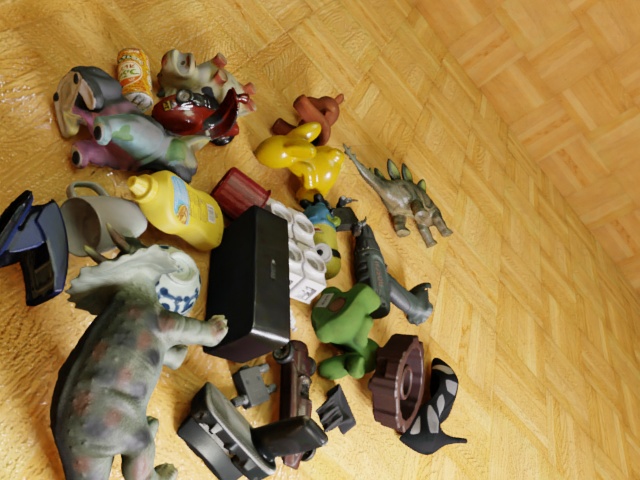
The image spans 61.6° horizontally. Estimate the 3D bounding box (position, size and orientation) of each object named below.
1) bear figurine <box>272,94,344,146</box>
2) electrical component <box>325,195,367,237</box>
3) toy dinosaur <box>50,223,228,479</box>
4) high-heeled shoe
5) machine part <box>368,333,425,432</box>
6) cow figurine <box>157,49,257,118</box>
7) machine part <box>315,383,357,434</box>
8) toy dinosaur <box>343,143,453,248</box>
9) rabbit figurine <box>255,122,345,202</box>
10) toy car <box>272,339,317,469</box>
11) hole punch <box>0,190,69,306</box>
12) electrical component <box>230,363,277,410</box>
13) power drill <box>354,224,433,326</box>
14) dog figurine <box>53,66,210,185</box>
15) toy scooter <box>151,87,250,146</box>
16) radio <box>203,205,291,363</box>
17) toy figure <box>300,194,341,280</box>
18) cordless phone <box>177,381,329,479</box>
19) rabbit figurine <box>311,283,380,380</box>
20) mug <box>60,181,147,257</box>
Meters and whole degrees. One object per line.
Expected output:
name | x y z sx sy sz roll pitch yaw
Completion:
bear figurine | -0.017 -0.296 1.260 0.132 0.120 0.196 36 38 -20
electrical component | 0.059 -0.055 1.201 0.078 0.045 0.102 1 49 -32
toy dinosaur | -0.234 0.161 0.614 0.192 0.131 0.405 36 51 -36
high-heeled shoe | 0.215 0.333 1.111 0.145 0.086 0.249 9 31 -9
machine part | 0.148 0.265 1.011 0.179 0.056 0.179 -12 104 -60
cow figurine | -0.225 -0.296 1.032 0.194 0.127 0.085 31 41 -52
machine part | 0.029 0.284 0.898 0.138 0.039 0.084 41 33 -71
toy dinosaur | 0.219 -0.107 1.408 0.471 0.105 0.199 28 36 -47
rabbit figurine | -0.046 -0.165 1.119 0.173 0.162 0.122 20 60 -17
toy car | -0.037 0.252 0.850 0.089 0.053 0.202 53 27 -46
hole punch | -0.344 0.014 0.631 0.092 0.142 0.116 29 57 -31
electrical component | -0.107 0.224 0.831 0.094 0.021 0.063 -7 68 -52
power drill | 0.161 0.088 1.205 0.207 0.086 0.232 37 38 -32
dog figurine | -0.288 -0.172 0.860 0.219 0.108 0.191 -1 61 -55
toy scooter | -0.204 -0.231 0.975 0.184 0.135 0.075 2 63 -47
radio | -0.115 0.071 0.847 0.073 0.131 0.230 28 44 -35
toy figure | 0.001 -0.005 1.087 0.089 0.082 0.180 24 44 -34
cordless phone | -0.087 0.242 0.704 0.146 0.184 0.089 51 40 -8
rabbit figurine | 0.065 0.186 0.989 0.170 0.121 0.159 58 36 -24
mug | -0.306 -0.032 0.758 0.109 0.081 0.107 56 22 10
